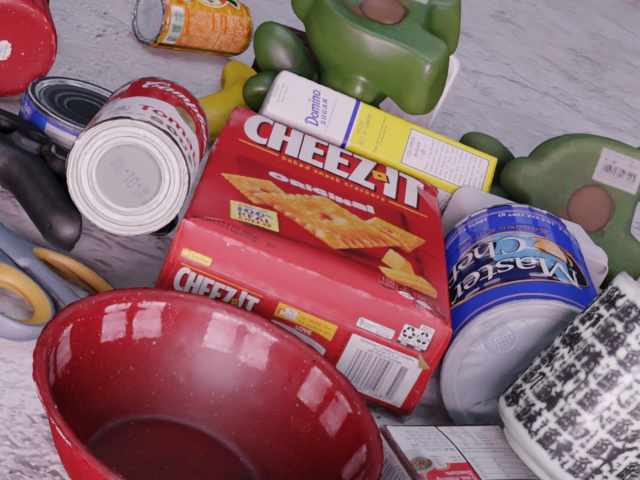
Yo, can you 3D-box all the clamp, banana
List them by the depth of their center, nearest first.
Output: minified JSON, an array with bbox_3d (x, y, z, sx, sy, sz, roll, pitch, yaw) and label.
[{"bbox_3d":[-0.170,-0.044,0.657,0.172,0.039,0.120,37,12,24],"label":"clamp"},{"bbox_3d":[-0.081,-0.116,0.877,0.069,0.037,0.197,29,25,7],"label":"banana"}]

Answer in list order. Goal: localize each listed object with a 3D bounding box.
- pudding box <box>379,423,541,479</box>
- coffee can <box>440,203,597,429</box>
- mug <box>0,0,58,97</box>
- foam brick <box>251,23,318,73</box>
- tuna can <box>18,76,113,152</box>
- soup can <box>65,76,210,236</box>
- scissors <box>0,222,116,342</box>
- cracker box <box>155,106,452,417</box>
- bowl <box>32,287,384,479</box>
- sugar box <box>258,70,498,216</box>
[{"bbox_3d":[0.080,0.140,0.524,0.089,0.039,0.114,8,32,-38],"label":"pudding box"},{"bbox_3d":[0.123,0.051,0.659,0.102,0.103,0.140,22,25,-6],"label":"coffee can"},{"bbox_3d":[-0.243,-0.151,0.753,0.117,0.093,0.081,-17,44,-11],"label":"mug"},{"bbox_3d":[-0.027,-0.163,1.002,0.053,0.051,0.078,14,27,-23],"label":"foam brick"},{"bbox_3d":[-0.163,-0.078,0.731,0.086,0.034,0.086,20,25,-10],"label":"tuna can"},{"bbox_3d":[-0.101,-0.050,0.607,0.068,0.068,0.102,22,19,-8],"label":"soup can"},{"bbox_3d":[-0.192,-0.002,0.574,0.202,0.016,0.096,32,22,13],"label":"scissors"},{"bbox_3d":[-0.004,0.001,0.678,0.164,0.072,0.213,22,24,-6],"label":"cracker box"},{"bbox_3d":[-0.055,0.089,0.477,0.162,0.055,0.162,20,25,-10],"label":"bowl"},{"bbox_3d":[0.034,-0.062,0.811,0.176,0.093,0.048,24,65,-7],"label":"sugar box"}]
